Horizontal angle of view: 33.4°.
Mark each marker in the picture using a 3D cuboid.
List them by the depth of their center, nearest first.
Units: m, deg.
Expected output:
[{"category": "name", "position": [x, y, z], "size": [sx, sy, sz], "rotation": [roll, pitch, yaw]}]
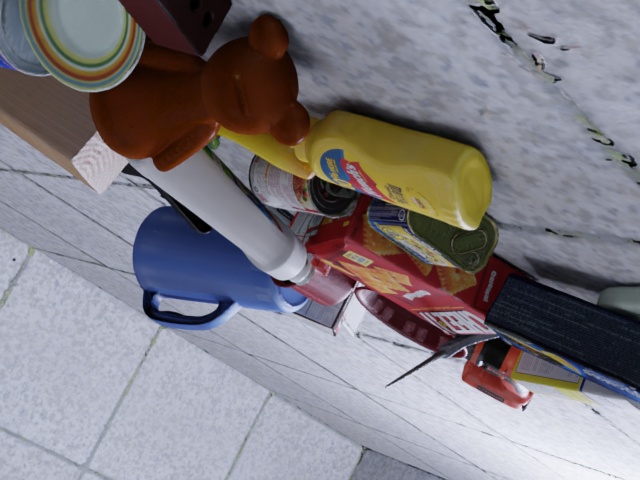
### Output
[{"category": "marker", "position": [-0.031, -0.014, 1.368], "size": [0.121, 0.020, 0.020], "rotation": [38, 163, -36]}]

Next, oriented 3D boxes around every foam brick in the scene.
[{"category": "foam brick", "position": [-0.113, -0.186, 0.813], "size": [0.051, 0.053, 0.078], "rotation": [20, 165, 29]}]

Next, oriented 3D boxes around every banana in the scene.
[{"category": "banana", "position": [-0.072, -0.105, 1.038], "size": [0.069, 0.037, 0.198], "rotation": [42, 170, -35]}]

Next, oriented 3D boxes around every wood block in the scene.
[{"category": "wood block", "position": [-0.295, -0.150, 1.144], "size": [0.206, 0.090, 0.090], "rotation": [33, 168, 19]}]

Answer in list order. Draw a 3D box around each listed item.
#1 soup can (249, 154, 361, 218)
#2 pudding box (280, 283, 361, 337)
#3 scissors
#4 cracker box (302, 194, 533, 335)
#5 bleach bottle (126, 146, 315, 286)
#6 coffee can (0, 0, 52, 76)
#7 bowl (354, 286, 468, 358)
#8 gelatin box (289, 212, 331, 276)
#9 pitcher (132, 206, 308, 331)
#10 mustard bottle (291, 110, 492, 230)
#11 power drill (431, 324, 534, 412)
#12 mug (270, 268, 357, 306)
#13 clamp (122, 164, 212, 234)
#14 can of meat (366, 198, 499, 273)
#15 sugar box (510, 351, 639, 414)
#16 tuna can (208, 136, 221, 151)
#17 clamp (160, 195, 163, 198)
[{"category": "soup can", "position": [-0.016, -0.061, 1.057], "size": [0.068, 0.068, 0.102], "rotation": [37, 164, -36]}, {"category": "pudding box", "position": [-0.010, 0.071, 1.493], "size": [0.114, 0.090, 0.039], "rotation": [22, 165, 18]}, {"category": "scissors", "position": [0.164, 0.118, 1.207], "size": [0.096, 0.201, 0.016], "rotation": [-18, 98, 44]}, {"category": "cracker box", "position": [0.100, 0.028, 1.157], "size": [0.213, 0.072, 0.164], "rotation": [30, 167, -14]}, {"category": "bleach bottle", "position": [-0.096, -0.036, 1.117], "size": [0.250, 0.068, 0.103], "rotation": [43, -175, -33]}, {"category": "coffee can", "position": [-0.291, -0.209, 0.965], "size": [0.141, 0.102, 0.102], "rotation": [17, 163, 37]}, {"category": "bowl", "position": [0.125, 0.083, 1.334], "size": [0.162, 0.055, 0.162], "rotation": [30, 166, 8]}, {"category": "gelatin box", "position": [-0.008, 0.002, 1.265], "size": [0.030, 0.073, 0.089], "rotation": [36, 164, -32]}, {"category": "pitcher", "position": [-0.132, 0.040, 1.461], "size": [0.243, 0.149, 0.144], "rotation": [8, -159, 33]}, {"category": "mustard bottle", "position": [0.050, -0.069, 0.922], "size": [0.192, 0.058, 0.096], "rotation": [20, 164, 29]}, {"category": "power drill", "position": [0.231, 0.166, 1.450], "size": [0.184, 0.057, 0.187], "rotation": [28, 168, 16]}, {"category": "mug", "position": [0.005, 0.028, 1.334], "size": [0.117, 0.093, 0.081], "rotation": [-24, 140, 34]}, {"category": "clamp", "position": [-0.211, -0.109, 1.284], "size": [0.210, 0.036, 0.165], "rotation": [33, 146, 15]}, {"category": "can of meat", "position": [0.106, -0.014, 1.021], "size": [0.102, 0.057, 0.084], "rotation": [34, 167, -24]}, {"category": "sugar box", "position": [0.282, 0.122, 1.104], "size": [0.048, 0.093, 0.176], "rotation": [34, 166, -26]}, {"category": "tuna can", "position": [-0.149, -0.124, 1.154], "size": [0.086, 0.033, 0.086], "rotation": [26, 167, 6]}, {"category": "clamp", "position": [-0.177, -0.079, 1.365], "size": [0.172, 0.039, 0.120], "rotation": [18, 164, 34]}]
